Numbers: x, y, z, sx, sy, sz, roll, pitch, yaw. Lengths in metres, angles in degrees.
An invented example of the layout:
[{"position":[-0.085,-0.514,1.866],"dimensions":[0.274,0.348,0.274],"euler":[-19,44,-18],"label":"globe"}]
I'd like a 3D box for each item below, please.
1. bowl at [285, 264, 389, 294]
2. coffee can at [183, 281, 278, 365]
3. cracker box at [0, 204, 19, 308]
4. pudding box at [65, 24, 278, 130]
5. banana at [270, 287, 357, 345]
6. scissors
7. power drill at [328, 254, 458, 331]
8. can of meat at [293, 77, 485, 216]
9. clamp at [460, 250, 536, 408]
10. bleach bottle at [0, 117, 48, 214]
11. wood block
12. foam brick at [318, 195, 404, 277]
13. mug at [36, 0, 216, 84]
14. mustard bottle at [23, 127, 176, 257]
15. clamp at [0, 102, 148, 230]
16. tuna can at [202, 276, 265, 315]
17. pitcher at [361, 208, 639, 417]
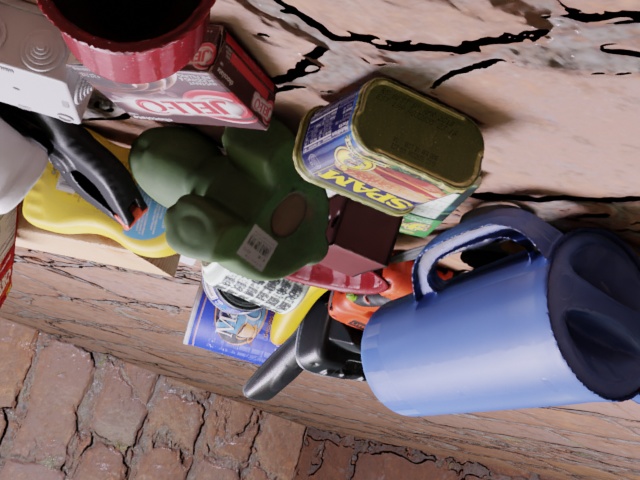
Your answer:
[{"position":[-0.007,0.001,1.011],"dimensions":[0.162,0.055,0.162],"euler":[15,166,4],"label":"bowl"},{"position":[-0.106,0.111,1.457],"dimensions":[0.140,0.103,0.103],"euler":[17,166,-4],"label":"coffee can"},{"position":[-0.366,-0.041,0.991],"dimensions":[0.164,0.072,0.214],"euler":[16,126,-1],"label":"cracker box"},{"position":[-0.096,-0.109,0.712],"dimensions":[0.114,0.039,0.090],"euler":[10,165,25],"label":"pudding box"},{"position":[-0.011,0.060,1.188],"dimensions":[0.037,0.069,0.198],"euler":[23,151,-17],"label":"banana"},{"position":[0.135,0.007,0.927],"dimensions":[0.096,0.016,0.202],"euler":[15,162,-12],"label":"scissors"},{"position":[0.108,0.072,1.163],"dimensions":[0.184,0.057,0.188],"euler":[26,161,-22],"label":"power drill"},{"position":[0.047,-0.061,0.708],"dimensions":[0.102,0.057,0.084],"euler":[21,163,-22],"label":"can of meat"},{"position":[0.231,0.074,0.921],"dimensions":[0.210,0.164,0.036],"euler":[-5,-159,40],"label":"clamp"},{"position":[-0.321,-0.122,0.791],"dimensions":[0.103,0.068,0.250],"euler":[17,156,46],"label":"bleach bottle"},{"position":[-0.242,-0.033,1.074],"dimensions":[0.206,0.090,0.090],"euler":[10,165,22],"label":"wood block"},{"position":[0.027,-0.005,0.892],"dimensions":[0.051,0.053,0.078],"euler":[22,165,-15],"label":"foam brick"},{"position":[-0.104,-0.136,0.541],"dimensions":[0.117,0.093,0.081],"euler":[47,170,1],"label":"mug"},{"position":[-0.159,-0.037,0.948],"dimensions":[0.191,0.096,0.058],"euler":[15,167,4],"label":"mustard bottle"},{"position":[-0.203,-0.080,0.865],"dimensions":[0.171,0.039,0.120],"euler":[42,162,-11],"label":"clamp"},{"position":[-0.087,0.040,1.191],"dimensions":[0.086,0.086,0.034],"euler":[21,163,-21],"label":"tuna can"},{"position":[0.140,0.072,0.881],"dimensions":[0.144,0.149,0.243],"euler":[8,162,-36],"label":"pitcher"}]
